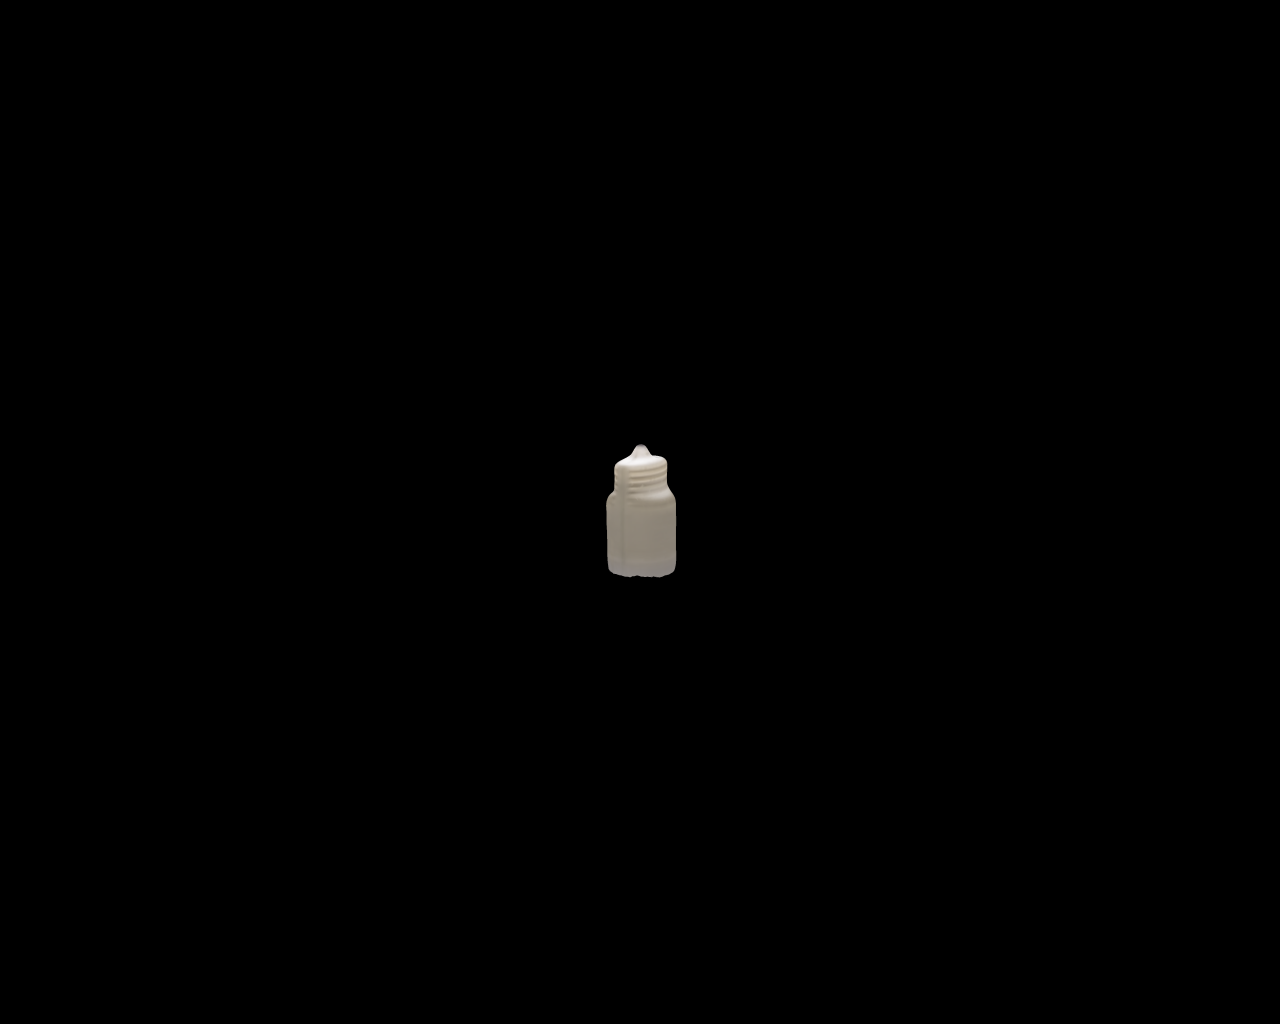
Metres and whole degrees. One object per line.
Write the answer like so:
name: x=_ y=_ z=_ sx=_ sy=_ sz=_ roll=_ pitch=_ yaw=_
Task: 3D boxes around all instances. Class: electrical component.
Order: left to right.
electrical component: x=0.001 y=-0.003 z=0.650 sx=0.043 sy=0.080 sz=0.043 roll=0 pitch=13 yaw=0
